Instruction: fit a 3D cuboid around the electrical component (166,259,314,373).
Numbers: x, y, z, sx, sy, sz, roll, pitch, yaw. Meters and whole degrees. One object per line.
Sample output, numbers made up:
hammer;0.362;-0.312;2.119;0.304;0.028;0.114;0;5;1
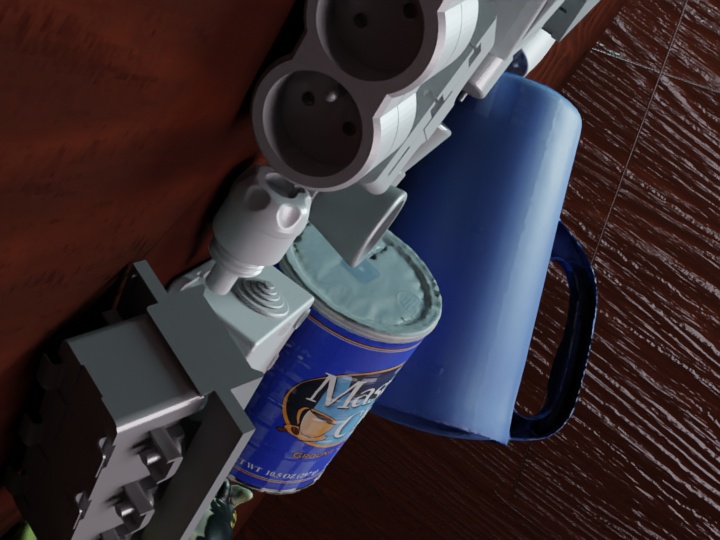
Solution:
electrical component;-0.073;0.041;0.520;0.099;0.048;0.100;-55;175;21

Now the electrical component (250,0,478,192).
electrical component;0.017;-0.096;0.390;0.138;0.052;0.074;-56;174;32

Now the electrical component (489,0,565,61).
electrical component;0.080;-0.149;0.538;0.096;0.061;0.061;-57;174;33

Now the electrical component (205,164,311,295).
electrical component;-0.048;-0.014;0.459;0.061;0.035;0.035;-53;175;31

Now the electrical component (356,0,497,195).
electrical component;0.014;-0.082;0.460;0.089;0.050;0.056;-53;174;2

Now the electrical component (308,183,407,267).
electrical component;-0.012;-0.035;0.518;0.045;0.055;0.045;-53;175;-7

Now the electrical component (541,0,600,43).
electrical component;0.141;-0.213;0.656;0.150;0.062;0.089;-47;172;-51

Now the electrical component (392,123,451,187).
electrical component;0.016;-0.069;0.625;0.065;0.044;0.044;-49;176;11

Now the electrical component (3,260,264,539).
electrical component;-0.093;0.067;0.419;0.063;0.078;0.121;-19;153;-39

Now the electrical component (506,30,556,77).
electrical component;0.126;-0.179;0.847;0.077;0.043;0.079;-51;174;-27

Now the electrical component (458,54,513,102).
electrical component;0.082;-0.146;0.689;0.078;0.040;0.040;-53;175;-1

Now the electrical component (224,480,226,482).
electrical component;-0.092;0.105;0.757;0.080;0.051;0.080;-53;175;-7
